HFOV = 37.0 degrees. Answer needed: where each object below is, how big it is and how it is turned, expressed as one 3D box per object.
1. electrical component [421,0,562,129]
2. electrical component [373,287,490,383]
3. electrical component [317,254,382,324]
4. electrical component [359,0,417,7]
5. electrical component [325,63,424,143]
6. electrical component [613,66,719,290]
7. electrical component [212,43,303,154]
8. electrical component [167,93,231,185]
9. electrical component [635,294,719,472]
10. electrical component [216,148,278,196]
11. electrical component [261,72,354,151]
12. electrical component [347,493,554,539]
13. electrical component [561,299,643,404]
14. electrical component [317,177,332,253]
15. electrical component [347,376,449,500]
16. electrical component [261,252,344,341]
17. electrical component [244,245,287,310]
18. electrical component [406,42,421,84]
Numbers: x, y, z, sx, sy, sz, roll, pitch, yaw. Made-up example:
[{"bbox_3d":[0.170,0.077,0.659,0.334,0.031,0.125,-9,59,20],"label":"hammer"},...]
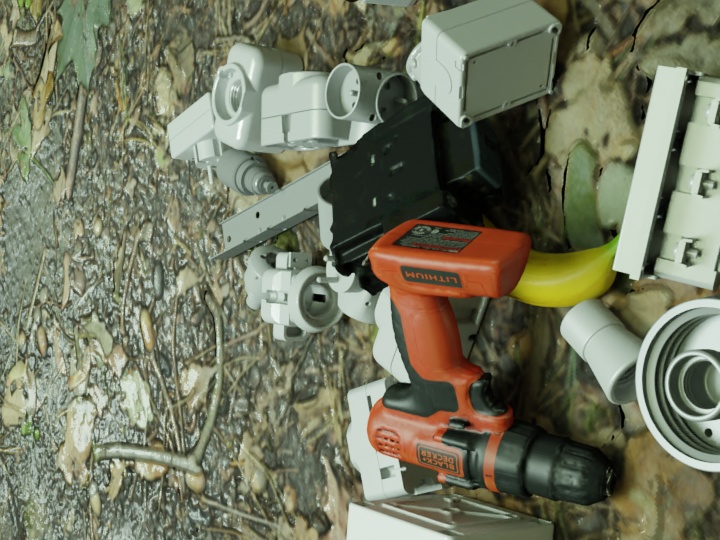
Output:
[{"bbox_3d":[0.093,-0.152,0.749,0.061,0.096,0.061,51,155,38],"label":"electrical component"},{"bbox_3d":[0.051,0.038,0.819,0.059,0.054,0.095,38,117,44],"label":"electrical component"},{"bbox_3d":[0.000,0.000,0.862,0.043,0.079,0.077,39,118,44],"label":"electrical component"},{"bbox_3d":[0.030,-0.254,0.853,0.096,0.061,0.061,-45,57,48],"label":"electrical component"},{"bbox_3d":[0.013,-0.119,0.852,0.044,0.077,0.079,22,106,48],"label":"electrical component"},{"bbox_3d":[0.198,-0.053,0.634,0.063,0.079,0.121,16,102,27],"label":"electrical component"},{"bbox_3d":[-0.098,-0.160,1.002,0.054,0.059,0.095,30,112,47],"label":"electrical component"},{"bbox_3d":[-0.147,-0.123,1.069,0.083,0.047,0.075,-25,70,47],"label":"electrical component"},{"bbox_3d":[0.210,0.065,0.620,0.108,0.060,0.108,-2,88,50],"label":"electrical component"},{"bbox_3d":[-0.104,-0.089,1.021,0.078,0.040,0.040,30,112,47],"label":"electrical component"},{"bbox_3d":[-0.043,-0.138,0.938,0.095,0.054,0.059,0,89,50],"label":"electrical component"},{"bbox_3d":[0.062,0.197,0.759,0.109,0.109,0.056,4,89,50],"label":"electrical component"},{"bbox_3d":[0.161,0.050,0.697,0.065,0.044,0.044,54,128,43],"label":"electrical component"},{"bbox_3d":[-0.012,-0.035,0.896,0.043,0.043,0.081,49,153,39],"label":"electrical component"},{"bbox_3d":[0.027,0.133,0.848,0.056,0.050,0.089,-26,69,47],"label":"electrical component"},{"bbox_3d":[-0.048,0.024,0.938,0.057,0.058,0.078,4,92,54],"label":"electrical component"},{"bbox_3d":[-0.087,0.011,0.996,0.048,0.048,0.062,62,140,30],"label":"electrical component"},{"bbox_3d":[0.068,-0.146,0.813,0.048,0.048,0.062,-51,60,37],"label":"electrical component"}]
